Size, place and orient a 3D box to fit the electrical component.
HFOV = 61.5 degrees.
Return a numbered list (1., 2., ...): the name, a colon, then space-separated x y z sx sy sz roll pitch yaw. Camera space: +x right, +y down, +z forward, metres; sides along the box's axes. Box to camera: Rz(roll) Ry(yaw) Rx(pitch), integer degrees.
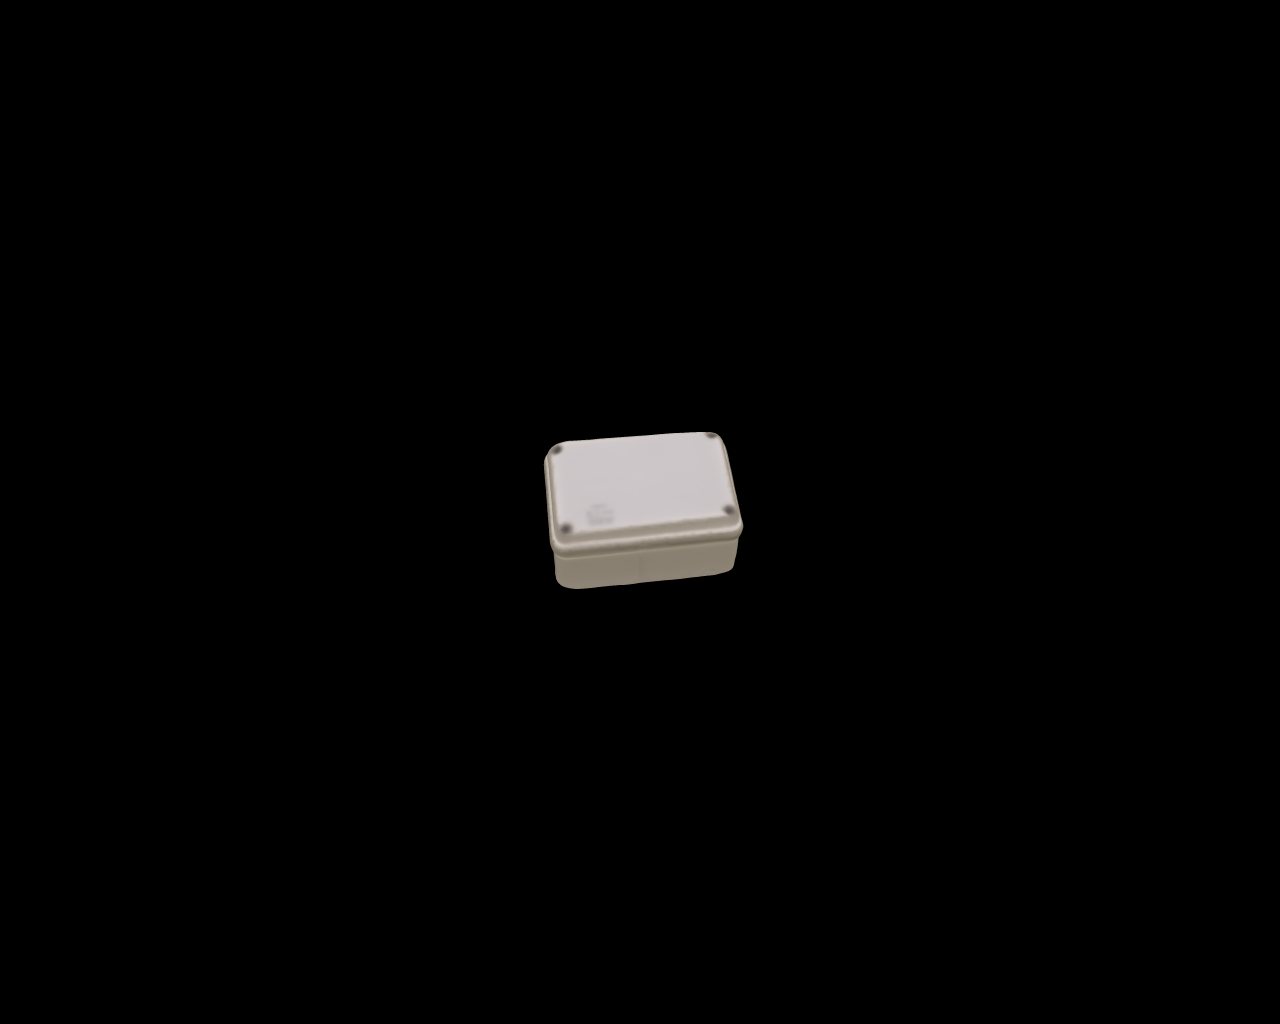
1. electrical component: 0.001 -0.003 0.650 0.113 0.078 0.057 -5 -37 -4
